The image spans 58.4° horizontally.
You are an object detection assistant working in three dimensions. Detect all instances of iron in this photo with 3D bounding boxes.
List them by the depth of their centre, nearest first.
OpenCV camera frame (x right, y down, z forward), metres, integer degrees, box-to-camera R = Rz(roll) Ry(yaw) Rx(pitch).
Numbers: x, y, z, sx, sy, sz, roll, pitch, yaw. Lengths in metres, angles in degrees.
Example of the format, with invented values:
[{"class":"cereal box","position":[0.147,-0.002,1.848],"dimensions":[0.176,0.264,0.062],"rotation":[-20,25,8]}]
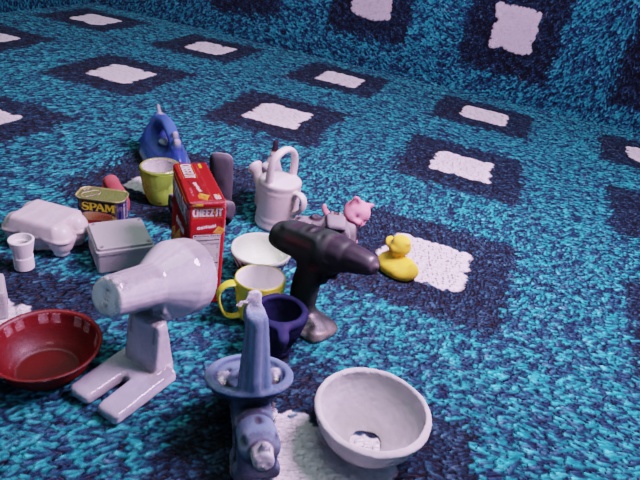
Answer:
[{"class":"iron","position":[-0.393,-0.250,1.496],"dimensions":[0.119,0.141,0.257],"rotation":[-9,35,-29]}]

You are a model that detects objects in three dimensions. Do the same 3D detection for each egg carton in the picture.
[{"class":"egg carton","position":[-0.541,-0.025,1.138],"dimensions":[0.150,0.069,0.107],"rotation":[14,30,7]}]

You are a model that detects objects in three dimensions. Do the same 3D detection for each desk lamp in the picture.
[{"class":"desk lamp","position":[-0.253,0.118,0.834],"dimensions":[0.117,0.213,0.204],"rotation":[22,32,21]}]

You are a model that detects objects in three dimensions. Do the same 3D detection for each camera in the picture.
[{"class":"camera","position":[0.011,0.004,1.220],"dimensions":[0.143,0.101,0.136],"rotation":[7,30,-4]}]

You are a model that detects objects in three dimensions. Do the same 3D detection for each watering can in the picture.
[{"class":"watering can","position":[-0.099,-0.125,1.316],"dimensions":[0.172,0.194,0.101],"rotation":[17,31,13]}]

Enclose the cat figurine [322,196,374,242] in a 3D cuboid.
[{"class":"cat figurine","position":[0.061,-0.055,1.320],"dimensions":[0.128,0.118,0.067],"rotation":[6,30,-7]}]

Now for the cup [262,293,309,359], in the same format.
[{"class":"cup","position":[-0.067,0.157,0.940],"dimensions":[0.092,0.095,0.117],"rotation":[3,31,-12]}]

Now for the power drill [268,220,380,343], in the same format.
[{"class":"power drill","position":[-0.003,0.069,0.997],"dimensions":[0.228,0.208,0.076],"rotation":[31,36,32]}]

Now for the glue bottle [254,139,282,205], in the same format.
[{"class":"glue bottle","position":[-0.117,-0.163,1.396],"dimensions":[0.037,0.173,0.078],"rotation":[32,37,34]}]

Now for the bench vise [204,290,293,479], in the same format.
[{"class":"bench vise","position":[-0.076,0.190,0.756],"dimensions":[0.122,0.220,0.206],"rotation":[-11,36,-31]}]

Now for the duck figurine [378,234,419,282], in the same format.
[{"class":"duck figurine","position":[0.174,0.032,1.236],"dimensions":[0.078,0.086,0.104],"rotation":[-13,37,-34]}]

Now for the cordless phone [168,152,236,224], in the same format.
[{"class":"cordless phone","position":[-0.257,-0.114,1.259],"dimensions":[0.147,0.185,0.094],"rotation":[6,30,-7]}]

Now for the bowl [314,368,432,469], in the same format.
[{"class":"bowl","position":[0.069,0.265,0.817],"dimensions":[0.167,0.075,0.167],"rotation":[7,30,-4]}]

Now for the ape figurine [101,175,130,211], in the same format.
[{"class":"ape figurine","position":[-0.462,-0.103,1.273],"dimensions":[0.076,0.092,0.078],"rotation":[22,32,20]}]
